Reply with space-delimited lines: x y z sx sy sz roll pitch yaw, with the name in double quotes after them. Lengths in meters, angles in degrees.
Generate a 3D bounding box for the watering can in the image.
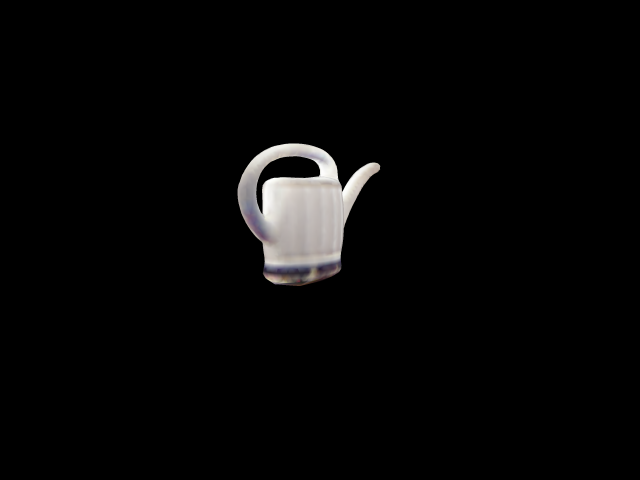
0.003 -0.043 0.850 0.104 0.224 0.349 2 5 40 "watering can"
